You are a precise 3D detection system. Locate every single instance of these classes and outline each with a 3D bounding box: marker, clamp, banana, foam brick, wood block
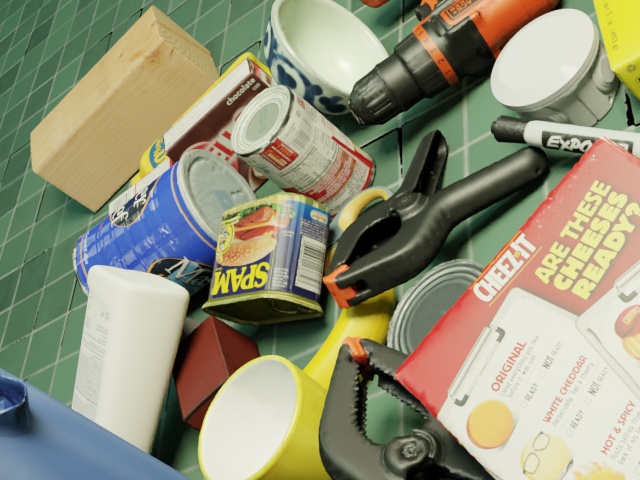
[{"bbox_3d":[0.164,-0.066,0.691,0.121,0.020,0.020,14,71,39],"label":"marker"},{"bbox_3d":[0.047,0.134,0.591,0.164,0.036,0.210,-27,42,-11],"label":"clamp"},{"bbox_3d":[-0.002,0.096,0.754,0.198,0.037,0.070,-54,28,-1],"label":"banana"},{"bbox_3d":[-0.076,0.107,0.816,0.051,0.053,0.078,-43,34,14],"label":"foam brick"},{"bbox_3d":[0.075,-0.017,0.735,0.120,0.039,0.171,2,46,53],"label":"clamp"},{"bbox_3d":[-0.216,-0.143,1.170,0.206,0.090,0.090,-43,35,15],"label":"wood block"}]

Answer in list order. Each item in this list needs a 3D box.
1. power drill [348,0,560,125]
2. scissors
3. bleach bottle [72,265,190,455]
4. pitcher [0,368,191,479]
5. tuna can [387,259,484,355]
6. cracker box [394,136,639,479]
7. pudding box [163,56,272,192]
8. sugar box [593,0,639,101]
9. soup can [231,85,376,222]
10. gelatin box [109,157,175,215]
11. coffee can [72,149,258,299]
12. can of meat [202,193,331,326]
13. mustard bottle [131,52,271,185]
[{"bbox_3d":[0.082,-0.188,0.869,0.184,0.057,0.188,-33,42,7],"label":"power drill"},{"bbox_3d":[-0.006,0.001,0.857,0.202,0.016,0.096,4,66,50],"label":"scissors"},{"bbox_3d":[-0.163,0.151,0.823,0.103,0.068,0.251,16,94,64],"label":"bleach bottle"},{"bbox_3d":[-0.172,0.183,0.692,0.149,0.242,0.145,8,66,53],"label":"pitcher"},{"bbox_3d":[0.087,0.057,0.684,0.086,0.033,0.086,-31,40,29],"label":"tuna can"},{"bbox_3d":[0.165,0.076,0.497,0.164,0.072,0.214,-49,51,4],"label":"cracker box"},{"bbox_3d":[-0.071,-0.095,0.957,0.114,0.090,0.039,-42,35,15],"label":"pudding box"},{"bbox_3d":[0.262,-0.166,0.666,0.176,0.048,0.093,-31,39,31],"label":"sugar box"},{"bbox_3d":[-0.013,-0.069,0.855,0.069,0.102,0.068,-31,40,30],"label":"soup can"},{"bbox_3d":[-0.141,-0.029,0.996,0.089,0.073,0.030,-34,39,24],"label":"gelatin box"},{"bbox_3d":[-0.131,0.001,0.930,0.140,0.102,0.103,-34,38,26],"label":"coffee can"},{"bbox_3d":[-0.039,0.016,0.824,0.102,0.057,0.084,-12,63,48],"label":"can of meat"},{"bbox_3d":[-0.119,-0.092,1.039,0.192,0.058,0.096,-41,36,18],"label":"mustard bottle"}]
